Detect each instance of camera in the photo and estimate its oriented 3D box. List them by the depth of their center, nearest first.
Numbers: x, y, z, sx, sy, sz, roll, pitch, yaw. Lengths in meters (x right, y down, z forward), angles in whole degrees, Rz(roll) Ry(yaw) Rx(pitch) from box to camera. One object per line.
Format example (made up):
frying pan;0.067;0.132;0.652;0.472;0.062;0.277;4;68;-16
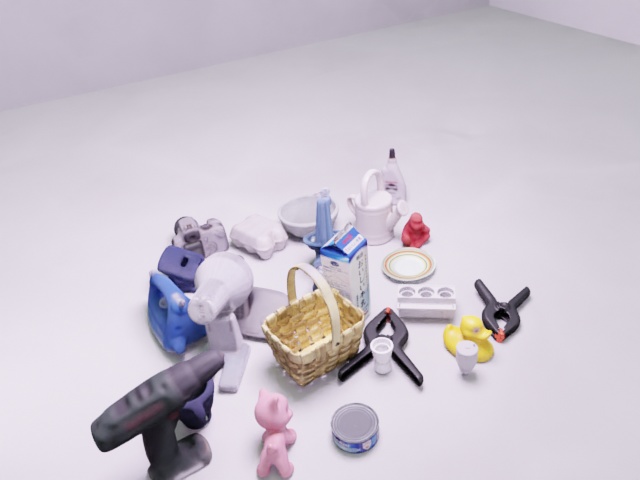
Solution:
camera;-0.333;-0.022;1.537;0.143;0.101;0.136;-19;36;-17

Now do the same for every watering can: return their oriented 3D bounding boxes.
watering can;0.145;-0.091;1.473;0.172;0.194;0.101;4;36;16

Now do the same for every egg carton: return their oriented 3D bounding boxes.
egg carton;-0.162;-0.010;1.519;0.149;0.069;0.107;22;43;35

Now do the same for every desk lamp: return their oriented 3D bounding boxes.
desk lamp;-0.201;0.158;1.151;0.117;0.214;0.203;-1;35;8

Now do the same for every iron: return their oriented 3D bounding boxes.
iron;-0.335;0.135;1.271;0.119;0.142;0.257;-27;39;-27

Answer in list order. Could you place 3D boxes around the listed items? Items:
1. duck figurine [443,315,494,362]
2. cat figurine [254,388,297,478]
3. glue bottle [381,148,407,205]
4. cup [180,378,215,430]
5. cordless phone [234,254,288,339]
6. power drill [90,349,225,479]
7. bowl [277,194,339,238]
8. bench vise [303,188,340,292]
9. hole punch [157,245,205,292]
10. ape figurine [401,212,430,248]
duck figurine;0.296;0.186;1.140;0.104;0.086;0.078;20;42;34
cat figurine;-0.080;0.320;0.979;0.067;0.118;0.127;-5;34;3
glue bottle;0.203;-0.180;1.612;0.078;0.173;0.037;3;35;14
cup;-0.225;0.307;1.042;0.092;0.095;0.117;-22;37;-22
cordless phone;-0.140;0.118;1.225;0.147;0.185;0.094;5;36;17
power drill;-0.248;0.302;0.953;0.230;0.209;0.075;-23;38;-23
bowl;-0.029;-0.054;1.556;0.167;0.075;0.167;-4;34;3
bench vise;0.024;0.003;1.334;0.121;0.220;0.207;-10;34;-5
hole punch;-0.338;0.067;1.416;0.101;0.091;0.108;-3;34;6
ape figurine;0.242;-0.028;1.456;0.078;0.092;0.076;-7;34;0
